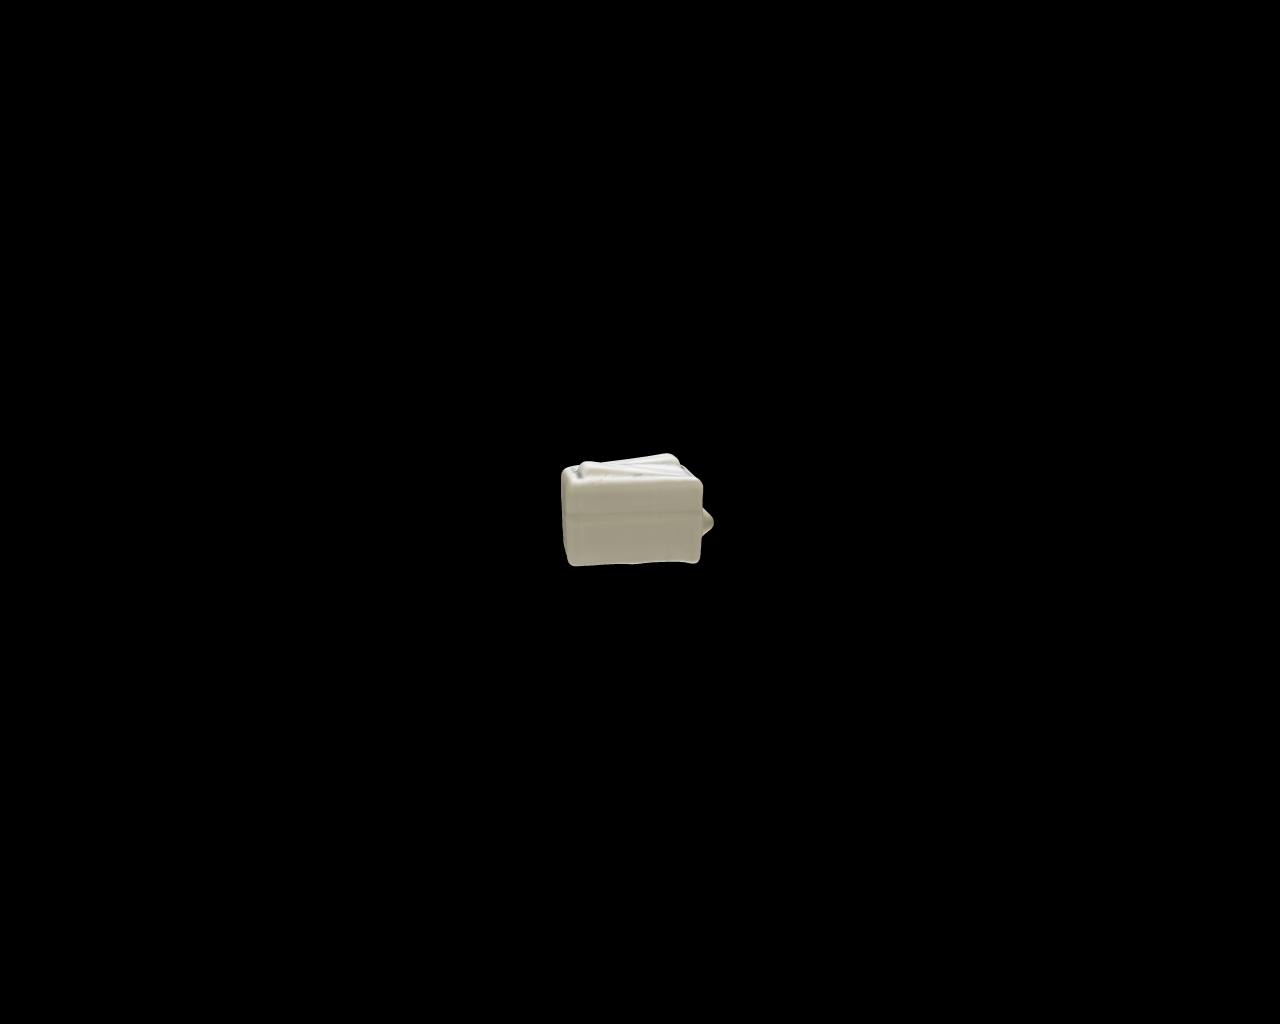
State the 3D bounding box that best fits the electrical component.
[{"bbox_3d":[0.001,-0.003,0.650,0.096,0.061,0.062,-1,12,-7],"label":"electrical component"}]
